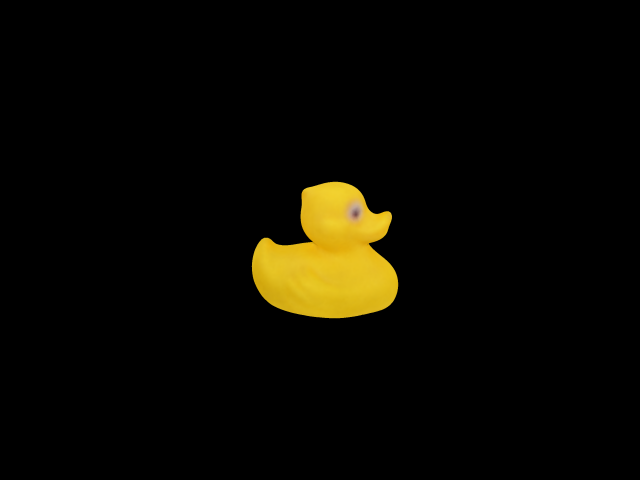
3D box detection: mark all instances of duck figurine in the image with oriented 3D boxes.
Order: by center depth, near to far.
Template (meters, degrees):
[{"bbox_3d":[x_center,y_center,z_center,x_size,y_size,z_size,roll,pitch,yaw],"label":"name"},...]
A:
[{"bbox_3d":[0.004,0.001,0.400,0.104,0.086,0.077,2,24,5],"label":"duck figurine"}]
